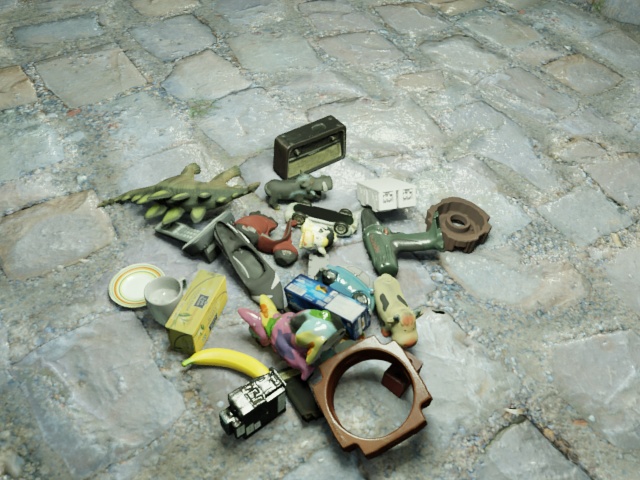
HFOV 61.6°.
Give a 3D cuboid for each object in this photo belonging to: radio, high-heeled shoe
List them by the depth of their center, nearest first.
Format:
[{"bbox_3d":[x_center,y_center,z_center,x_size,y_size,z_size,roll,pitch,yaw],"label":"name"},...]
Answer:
[{"bbox_3d":[-0.167,0.054,1.271,0.086,0.145,0.249,-37,54,-17],"label":"high-heeled shoe"},{"bbox_3d":[-0.028,-0.274,1.599,0.229,0.131,0.073,-28,54,-27],"label":"radio"}]

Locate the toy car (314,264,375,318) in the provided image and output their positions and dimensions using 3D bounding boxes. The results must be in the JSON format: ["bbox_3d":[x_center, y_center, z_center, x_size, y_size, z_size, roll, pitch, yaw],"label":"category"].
[{"bbox_3d":[0.068,0.112,1.237,0.162,0.109,0.103,43,57,9],"label":"toy car"}]

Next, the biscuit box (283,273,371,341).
[{"bbox_3d":[0.013,0.144,1.180,0.203,0.062,0.059,22,49,36],"label":"biscuit box"}]

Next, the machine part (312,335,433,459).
[{"bbox_3d":[0.103,0.310,1.066,0.201,0.087,0.202,-29,62,-4],"label":"machine part"}]

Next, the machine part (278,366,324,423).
[{"bbox_3d":[-0.044,0.317,1.117,0.084,0.039,0.139,-15,46,-29],"label":"machine part"}]

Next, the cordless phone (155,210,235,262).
[{"bbox_3d":[-0.323,-0.031,1.390,0.184,0.088,0.146,19,48,28],"label":"cordless phone"}]

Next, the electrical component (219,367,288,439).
[{"bbox_3d":[-0.131,0.325,1.050,0.134,0.114,0.058,-27,53,-29],"label":"electrical component"}]

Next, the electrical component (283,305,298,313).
[{"bbox_3d":[-0.040,0.169,1.248,0.102,0.045,0.078,-26,56,-25],"label":"electrical component"}]

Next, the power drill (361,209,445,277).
[{"bbox_3d":[0.212,-0.016,1.391,0.207,0.085,0.232,-8,48,6],"label":"power drill"}]

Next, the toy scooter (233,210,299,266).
[{"bbox_3d":[-0.125,-0.021,1.386,0.184,0.075,0.135,29,54,-1],"label":"toy scooter"}]

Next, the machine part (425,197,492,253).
[{"bbox_3d":[0.377,-0.043,1.474,0.179,0.056,0.179,3,46,-3],"label":"machine part"}]

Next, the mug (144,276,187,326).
[{"bbox_3d":[-0.341,0.136,1.210,0.081,0.107,0.109,22,45,13],"label":"mug"}]

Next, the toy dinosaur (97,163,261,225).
[{"bbox_3d":[-0.366,-0.121,1.407,0.472,0.104,0.198,-2,27,26],"label":"toy dinosaur"}]

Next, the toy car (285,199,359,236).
[{"bbox_3d":[0.006,-0.058,1.456,0.202,0.056,0.073,13,41,5],"label":"toy car"}]

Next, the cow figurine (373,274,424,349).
[{"bbox_3d":[0.173,0.160,1.221,0.085,0.127,0.195,-10,47,-10],"label":"cow figurine"}]

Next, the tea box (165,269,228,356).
[{"bbox_3d":[-0.271,0.161,1.200,0.068,0.098,0.170,14,50,9],"label":"tea box"}]

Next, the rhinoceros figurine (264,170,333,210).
[{"bbox_3d":[-0.059,-0.145,1.492,0.190,0.112,0.073,-5,46,1],"label":"rhinoceros figurine"}]

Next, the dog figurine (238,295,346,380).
[{"bbox_3d":[-0.068,0.180,1.140,0.219,0.191,0.108,36,41,21],"label":"dog figurine"}]

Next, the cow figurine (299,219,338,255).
[{"bbox_3d":[-0.003,-0.002,1.350,0.098,0.068,0.167,14,11,-2],"label":"cow figurine"}]
